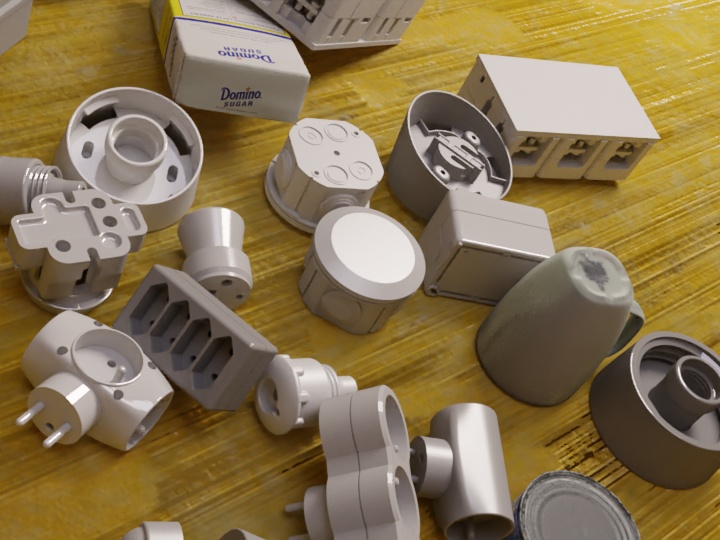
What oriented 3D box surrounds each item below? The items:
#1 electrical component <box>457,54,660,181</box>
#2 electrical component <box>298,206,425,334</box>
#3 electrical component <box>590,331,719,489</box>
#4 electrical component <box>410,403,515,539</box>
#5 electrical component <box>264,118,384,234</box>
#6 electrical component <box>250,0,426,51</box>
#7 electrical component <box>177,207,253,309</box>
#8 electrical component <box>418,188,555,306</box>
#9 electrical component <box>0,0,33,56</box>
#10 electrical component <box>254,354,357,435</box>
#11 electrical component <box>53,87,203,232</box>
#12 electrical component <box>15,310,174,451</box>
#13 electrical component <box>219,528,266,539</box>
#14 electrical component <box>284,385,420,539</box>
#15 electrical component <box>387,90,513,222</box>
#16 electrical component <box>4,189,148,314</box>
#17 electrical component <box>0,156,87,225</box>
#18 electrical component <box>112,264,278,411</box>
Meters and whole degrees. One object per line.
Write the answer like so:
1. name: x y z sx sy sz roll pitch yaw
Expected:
1. electrical component: 0.166 -0.126 0.923 0.150 0.061 0.089 -1 53 -28
2. electrical component: 0.000 0.000 0.739 0.080 0.051 0.080 14 47 -16
3. electrical component: 0.227 0.094 0.766 0.108 0.060 0.108 14 48 -16
4. electrical component: 0.052 0.123 0.664 0.079 0.044 0.077 11 48 -18
5. electrical component: -0.025 -0.068 0.784 0.080 0.051 0.080 14 48 -16
6. electrical component: -0.023 -0.238 0.878 0.105 0.060 0.186 40 24 9
7. electrical component: -0.095 -0.007 0.701 0.045 0.045 0.055 5 51 -23
8. electrical component: 0.098 -0.015 0.794 0.096 0.061 0.061 11 48 -19
9. electrical component: -0.295 -0.201 0.756 0.113 0.057 0.078 31 45 0
10. electrical component: -0.031 0.076 0.664 0.062 0.048 0.048 1 52 -37
11. electrical component: -0.156 -0.073 0.730 0.099 0.064 0.099 9 63 -18
12. electrical component: -0.157 0.070 0.599 0.077 0.044 0.079 37 37 6
13. electrical component: -0.048 0.186 0.519 0.060 0.108 0.108 21 46 -18
14. electrical component: -0.008 0.139 0.614 0.074 0.052 0.138 -15 61 14
15. electrical component: 0.071 -0.083 0.836 0.099 0.064 0.099 14 47 -16
16. electrical component: -0.175 -0.009 0.654 0.078 0.057 0.058 -10 57 -33
17. electrical component: -0.204 -0.048 0.673 0.062 0.043 0.043 3 47 4
18. electrical component: -0.092 0.043 0.654 0.083 0.047 0.076 37 5 20
